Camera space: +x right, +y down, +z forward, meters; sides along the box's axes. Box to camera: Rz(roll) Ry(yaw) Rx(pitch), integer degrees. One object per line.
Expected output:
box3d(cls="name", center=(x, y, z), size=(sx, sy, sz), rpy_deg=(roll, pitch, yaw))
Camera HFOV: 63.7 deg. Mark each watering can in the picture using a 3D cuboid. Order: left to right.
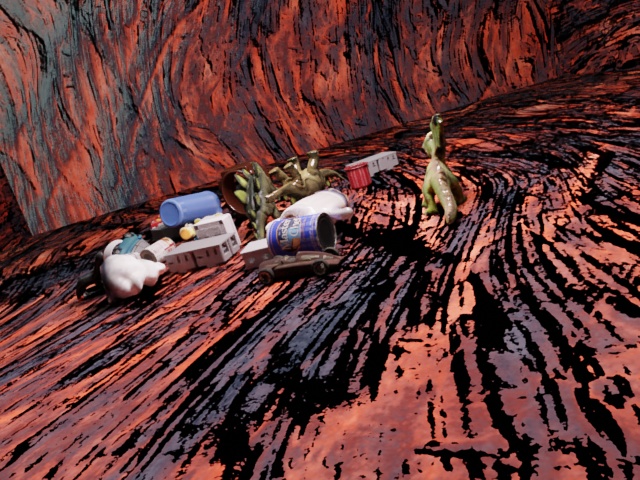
box3d(cls="watering can", center=(0.004, -0.071, 1.409), size=(0.345, 0.103, 0.227), rpy_deg=(-9, 15, 42))

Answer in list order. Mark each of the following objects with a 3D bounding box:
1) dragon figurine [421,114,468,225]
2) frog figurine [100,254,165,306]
box3d(cls="dragon figurine", center=(0.301, -0.197, 1.309), size=(0.122, 0.240, 0.415), rpy_deg=(-10, 13, 9))
box3d(cls="frog figurine", center=(-0.496, 0.089, 1.377), size=(0.160, 0.120, 0.140), rpy_deg=(-18, 33, -17))
